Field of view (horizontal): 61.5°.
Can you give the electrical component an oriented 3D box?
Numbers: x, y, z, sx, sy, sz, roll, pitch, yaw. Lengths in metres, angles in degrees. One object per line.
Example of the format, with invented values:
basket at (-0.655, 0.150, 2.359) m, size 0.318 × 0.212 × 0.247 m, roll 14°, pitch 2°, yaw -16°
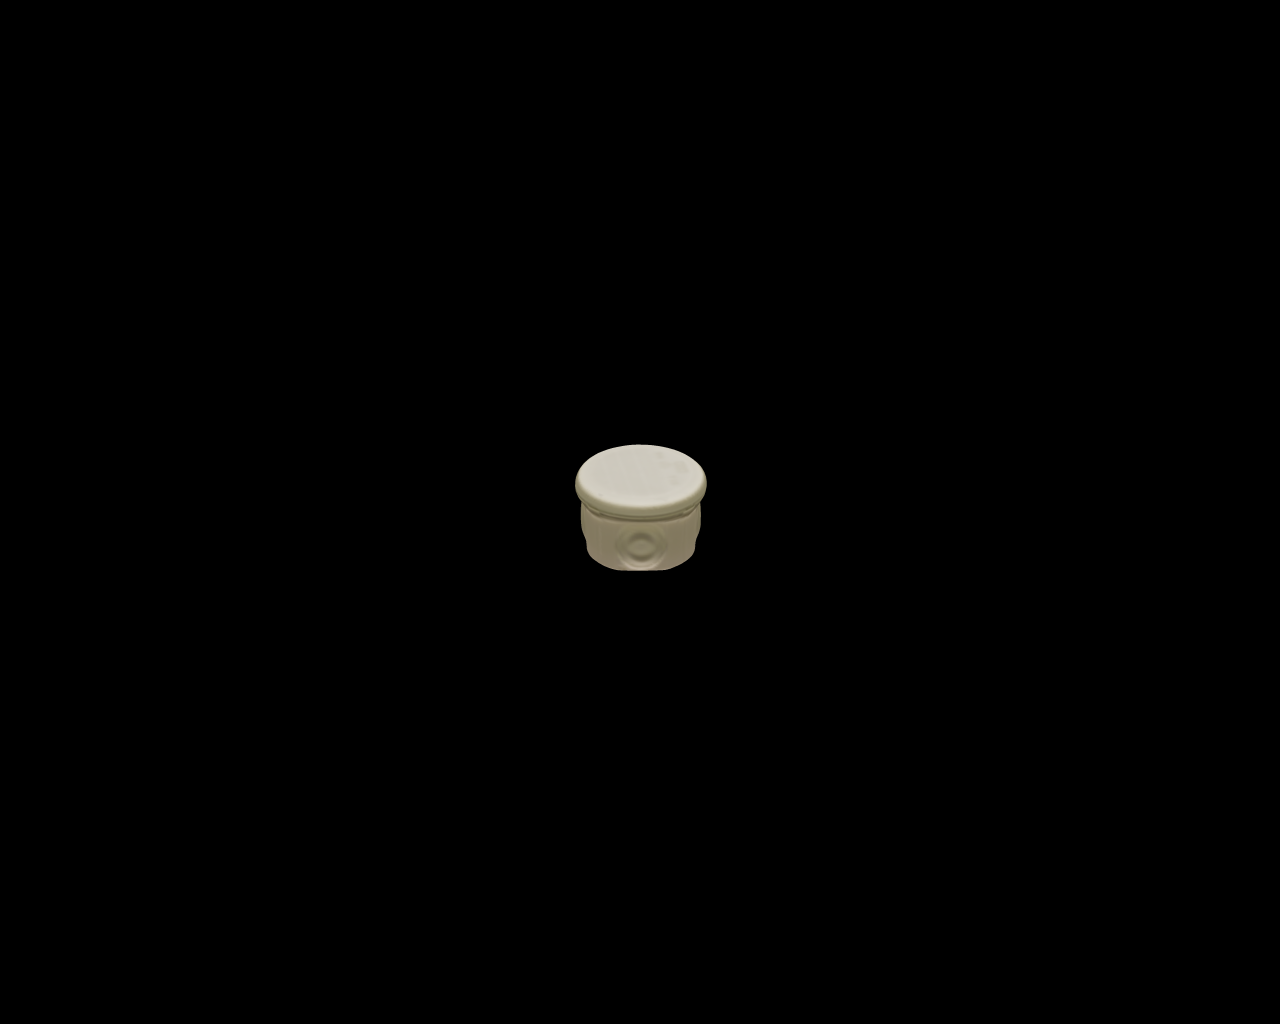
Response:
electrical component at (0.001, -0.003, 0.650) m, size 0.080 × 0.050 × 0.080 m, roll 0°, pitch 32°, yaw 0°
